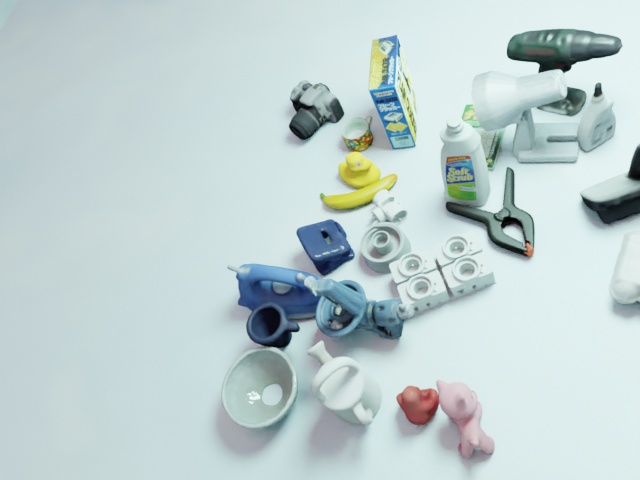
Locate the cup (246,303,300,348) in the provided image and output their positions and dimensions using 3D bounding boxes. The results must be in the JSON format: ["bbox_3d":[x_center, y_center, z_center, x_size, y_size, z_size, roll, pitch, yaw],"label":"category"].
[{"bbox_3d":[-0.085,0.191,1.213,0.117,0.095,0.092,1,62,23],"label":"cup"}]

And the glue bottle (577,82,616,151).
[{"bbox_3d":[0.559,-0.255,1.154,0.078,0.174,0.037,-32,54,3],"label":"glue bottle"}]

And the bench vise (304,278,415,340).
[{"bbox_3d":[0.069,0.116,1.114,0.207,0.220,0.121,-17,56,13],"label":"bench vise"}]

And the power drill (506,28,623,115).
[{"bbox_3d":[0.514,-0.364,1.214,0.228,0.209,0.076,22,72,32],"label":"power drill"}]

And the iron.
[{"bbox_3d":[-0.072,0.095,1.235,0.257,0.142,0.119,2,62,24],"label":"iron"}]

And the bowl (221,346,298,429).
[{"bbox_3d":[-0.111,0.307,1.168,0.167,0.075,0.167,-10,58,17],"label":"bowl"}]

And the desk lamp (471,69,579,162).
[{"bbox_3d":[0.429,-0.265,1.189,0.202,0.214,0.118,3,63,24],"label":"desk lamp"}]

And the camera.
[{"bbox_3d":[-0.033,-0.342,1.501,0.142,0.101,0.137,33,78,34],"label":"camera"}]

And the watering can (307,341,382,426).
[{"bbox_3d":[0.035,0.265,1.057,0.172,0.195,0.101,25,73,32],"label":"watering can"}]

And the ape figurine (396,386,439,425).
[{"bbox_3d":[0.174,0.293,1.045,0.077,0.092,0.076,8,65,27],"label":"ape figurine"}]

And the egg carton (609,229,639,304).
[{"bbox_3d":[0.587,0.054,1.024,0.107,0.070,0.150,14,68,29],"label":"egg carton"}]

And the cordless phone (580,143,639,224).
[{"bbox_3d":[0.568,-0.124,1.065,0.147,0.185,0.094,-25,55,8],"label":"cordless phone"}]

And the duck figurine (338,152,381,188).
[{"bbox_3d":[0.086,-0.176,1.362,0.104,0.086,0.077,13,67,29],"label":"duck figurine"}]

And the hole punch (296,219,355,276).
[{"bbox_3d":[0.012,0.005,1.284,0.101,0.091,0.108,-33,54,2],"label":"hole punch"}]

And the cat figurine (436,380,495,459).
[{"bbox_3d":[0.248,0.303,0.991,0.067,0.118,0.127,-22,55,10],"label":"cat figurine"}]
